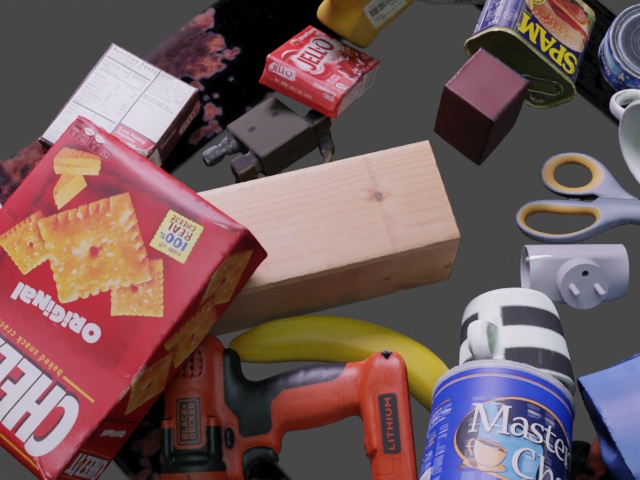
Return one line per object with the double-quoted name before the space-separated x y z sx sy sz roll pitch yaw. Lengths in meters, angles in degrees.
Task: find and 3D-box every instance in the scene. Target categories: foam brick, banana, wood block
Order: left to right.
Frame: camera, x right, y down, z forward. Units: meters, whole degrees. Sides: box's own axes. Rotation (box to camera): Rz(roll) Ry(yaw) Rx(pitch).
"wood block" -0.005 0.001 0.836 0.206 0.090 0.091 -13 68 -6
"banana" 0.030 0.095 0.827 0.198 0.037 0.069 22 69 8
"foam brick" 0.134 -0.111 0.890 0.051 0.078 0.053 38 71 14

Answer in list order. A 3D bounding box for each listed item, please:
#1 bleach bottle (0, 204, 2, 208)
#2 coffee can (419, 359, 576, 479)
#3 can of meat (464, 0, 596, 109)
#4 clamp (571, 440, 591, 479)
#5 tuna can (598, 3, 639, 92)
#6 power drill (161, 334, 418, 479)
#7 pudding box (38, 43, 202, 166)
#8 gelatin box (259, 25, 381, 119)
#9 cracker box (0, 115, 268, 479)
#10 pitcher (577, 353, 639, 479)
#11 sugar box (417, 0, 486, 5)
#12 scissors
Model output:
"bleach bottle" -0.242 0.047 0.829 0.251 0.068 0.102 40 75 16
"coffee can" 0.118 0.167 0.726 0.103 0.103 0.140 13 47 4
"can of meat" 0.182 -0.176 0.912 0.102 0.058 0.084 34 64 -24
"clamp" 0.128 0.229 0.764 0.210 0.036 0.164 -12 44 5
"tuna can" 0.291 -0.165 0.937 0.086 0.034 0.086 0 68 -1
"power drill" -0.024 0.155 0.776 0.187 0.057 0.184 -4 79 5
"pudding box" -0.167 -0.099 0.901 0.090 0.039 0.113 29 69 11
"gelatin box" 0.001 -0.143 0.903 0.073 0.030 0.089 28 35 10
"cracker box" -0.167 0.041 0.746 0.164 0.072 0.213 35 81 20
"pitcher" 0.311 0.106 0.745 0.243 0.145 0.149 -25 64 5
"sugar box" 0.133 -0.301 0.984 0.093 0.048 0.176 1 72 0
"scissors" 0.260 -0.036 0.861 0.202 0.016 0.096 -5 56 18
